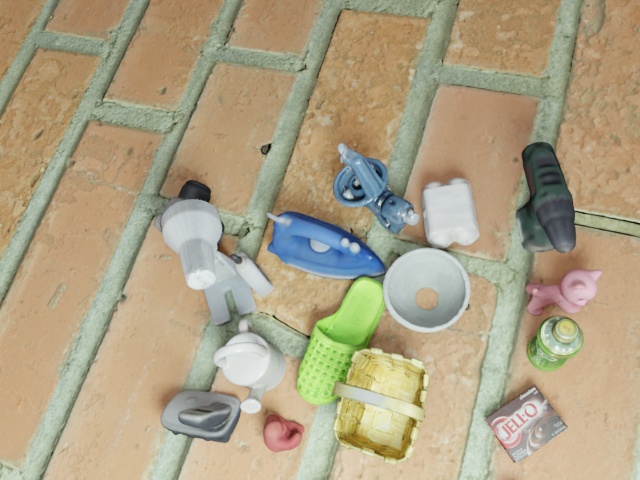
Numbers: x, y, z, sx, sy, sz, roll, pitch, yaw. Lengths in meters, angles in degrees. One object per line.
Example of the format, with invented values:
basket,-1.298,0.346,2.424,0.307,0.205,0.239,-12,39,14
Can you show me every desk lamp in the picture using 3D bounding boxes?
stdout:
desk lamp,-0.227,0.045,1.168,0.118,0.214,0.203,-24,66,3

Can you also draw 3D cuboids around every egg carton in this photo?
egg carton,0.264,-0.055,1.175,0.107,0.069,0.150,-9,68,9

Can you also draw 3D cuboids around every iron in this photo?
iron,0.011,0.004,1.170,0.257,0.142,0.119,17,74,18

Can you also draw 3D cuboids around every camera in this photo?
camera,-0.286,-0.064,1.284,0.143,0.101,0.137,14,73,17

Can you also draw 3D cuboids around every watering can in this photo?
watering can,-0.134,0.234,1.085,0.101,0.194,0.172,-34,66,-1

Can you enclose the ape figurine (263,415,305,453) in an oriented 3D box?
ape figurine,-0.078,0.363,1.079,0.076,0.092,0.077,-36,66,-2

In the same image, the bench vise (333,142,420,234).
bench vise,0.112,-0.115,1.150,0.207,0.220,0.121,18,74,19

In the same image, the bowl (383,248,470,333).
bowl,0.209,0.104,1.124,0.167,0.075,0.167,-4,69,11

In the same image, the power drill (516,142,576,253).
power drill,0.419,-0.055,1.064,0.075,0.209,0.229,-9,68,10

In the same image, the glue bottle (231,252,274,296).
glue bottle,-0.147,0.059,1.166,0.037,0.173,0.078,-36,66,-2

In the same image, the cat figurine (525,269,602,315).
cat figurine,0.449,0.091,1.051,0.127,0.118,0.067,-7,68,10

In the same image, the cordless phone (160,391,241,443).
cordless phone,-0.241,0.327,1.078,0.147,0.185,0.094,1,70,13
